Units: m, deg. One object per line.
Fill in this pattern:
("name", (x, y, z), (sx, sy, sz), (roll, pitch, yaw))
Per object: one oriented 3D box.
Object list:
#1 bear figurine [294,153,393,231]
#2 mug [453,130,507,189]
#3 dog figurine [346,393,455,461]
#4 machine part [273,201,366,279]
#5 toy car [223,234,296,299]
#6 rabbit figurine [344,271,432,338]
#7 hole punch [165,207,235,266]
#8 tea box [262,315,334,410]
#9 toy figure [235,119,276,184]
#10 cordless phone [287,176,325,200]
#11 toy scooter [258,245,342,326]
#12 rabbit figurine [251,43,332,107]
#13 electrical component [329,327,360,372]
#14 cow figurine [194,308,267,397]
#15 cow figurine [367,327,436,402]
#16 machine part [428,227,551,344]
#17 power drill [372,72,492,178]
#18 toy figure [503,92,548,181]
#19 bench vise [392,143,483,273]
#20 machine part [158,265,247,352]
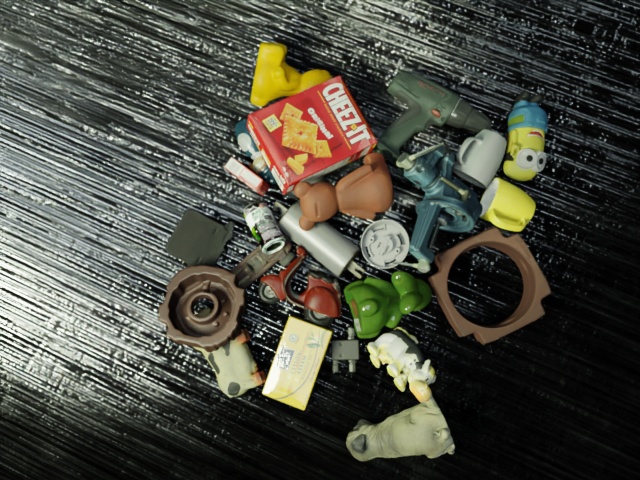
("bear figurine", (0.047, -0.093, 1.094), (0.196, 0.132, 0.120), (-10, 116, 3))
("mug", (0.327, -0.177, 1.106), (0.109, 0.081, 0.107), (30, 92, -34))
("dog figurine", (0.148, 0.384, 1.036), (0.191, 0.172, 0.121), (-20, 72, -4))
("machine part", (-0.002, -0.003, 1.134), (0.243, 0.079, 0.079), (39, 89, 8))
("toy car", (-0.146, 0.059, 1.155), (0.202, 0.053, 0.089), (-39, 85, -1))
("rabbit figurine", (0.148, 0.112, 1.084), (0.170, 0.159, 0.121), (-15, 73, -12))
("hole punch", (-0.266, -0.002, 1.164), (0.115, 0.092, 0.142), (32, 84, -22))
("tea box", (-0.044, 0.251, 1.115), (0.098, 0.068, 0.169), (18, 87, 6))
("toy figure", (-0.137, -0.189, 1.178), (0.058, 0.064, 0.154), (-22, 78, -22))
("cordless phone", (0.011, -0.165, 1.150), (0.184, 0.088, 0.146), (-10, 83, -1))
("toy scooter", (-0.028, 0.091, 1.117), (0.184, 0.075, 0.135), (23, 92, -2))
("rabbit figurine", (-0.058, -0.335, 1.161), (0.173, 0.122, 0.162), (6, 87, -13))
("electrical component", (0.051, 0.230, 1.131), (0.063, 0.021, 0.094), (-1, 84, 6))
("cow figurine", (-0.206, 0.234, 1.127), (0.127, 0.085, 0.195), (-25, 83, -4))
("cow figurine", (0.177, 0.243, 1.062), (0.098, 0.068, 0.168), (-34, 42, -17))
("machine part", (0.338, 0.091, 1.088), (0.201, 0.087, 0.201), (-28, 81, 2))
("power drill", (0.218, -0.235, 1.138), (0.232, 0.086, 0.207), (38, 93, 5))
("toy figure", (0.428, -0.211, 1.116), (0.082, 0.089, 0.180), (4, 76, 7))
("bench vise", (0.221, -0.058, 1.047), (0.129, 0.223, 0.240), (2, 63, 47))
("machine part", (-0.233, 0.137, 1.085), (0.179, 0.056, 0.179), (-1, 66, 1))
